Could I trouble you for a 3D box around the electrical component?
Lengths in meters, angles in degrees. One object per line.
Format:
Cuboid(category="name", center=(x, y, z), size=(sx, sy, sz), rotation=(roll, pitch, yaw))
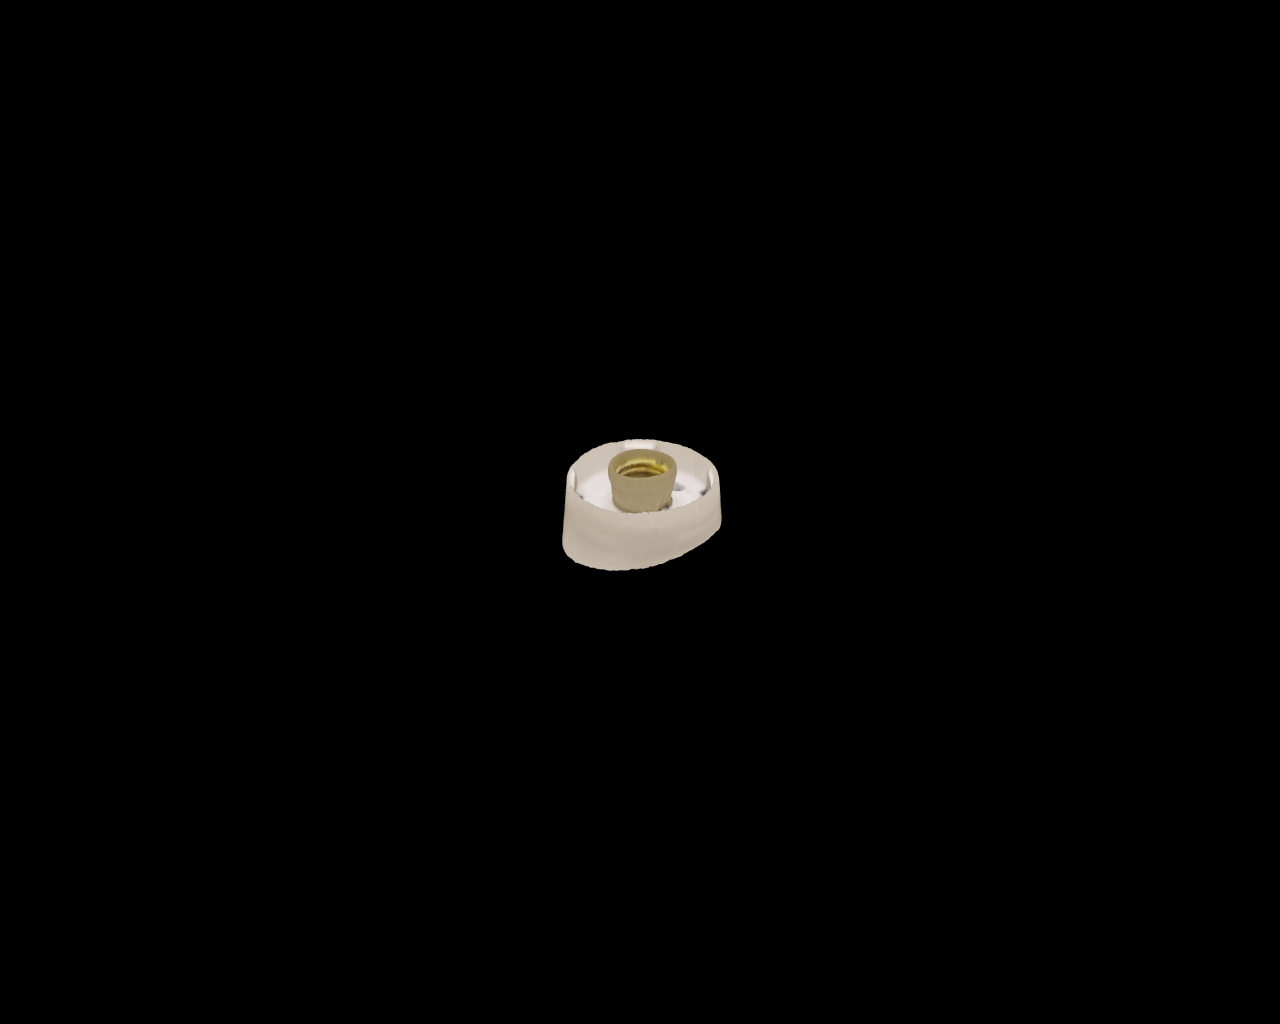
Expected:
Cuboid(category="electrical component", center=(0.001, -0.003, 0.650), size=(0.099, 0.064, 0.099), rotation=(0, 32, 0))
